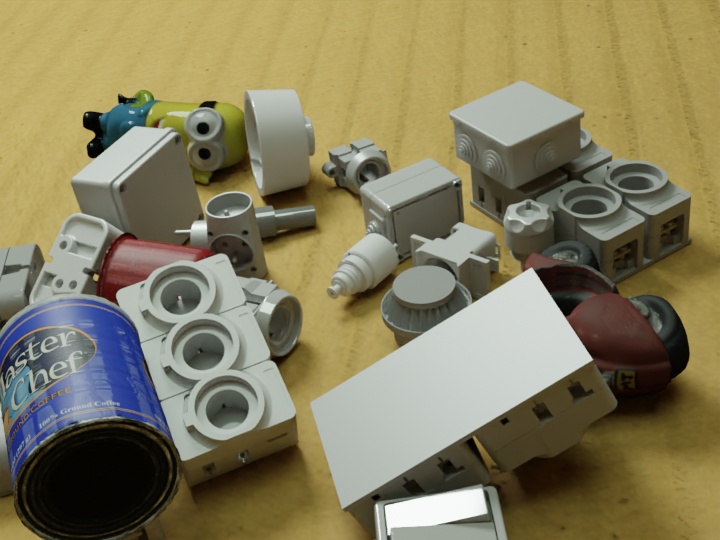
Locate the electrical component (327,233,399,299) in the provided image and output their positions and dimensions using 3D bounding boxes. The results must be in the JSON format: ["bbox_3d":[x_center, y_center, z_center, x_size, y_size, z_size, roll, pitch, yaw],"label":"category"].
[{"bbox_3d":[0.000,0.000,0.951,0.040,0.040,0.078,21,45,34],"label":"electrical component"}]

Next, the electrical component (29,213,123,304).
[{"bbox_3d":[-0.241,0.006,0.954,0.054,0.059,0.095,15,77,29],"label":"electrical component"}]

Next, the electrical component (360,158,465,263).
[{"bbox_3d":[0.042,-0.055,1.000,0.096,0.061,0.061,-24,38,-20],"label":"electrical component"}]

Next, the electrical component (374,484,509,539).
[{"bbox_3d":[0.046,0.179,0.679,0.096,0.061,0.061,-8,36,1],"label":"electrical component"}]

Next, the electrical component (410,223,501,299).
[{"bbox_3d":[0.087,-0.008,0.943,0.081,0.042,0.064,21,42,34],"label":"electrical component"}]

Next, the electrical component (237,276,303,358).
[{"bbox_3d":[-0.085,0.041,0.899,0.057,0.058,0.078,11,40,30],"label":"electrical component"}]

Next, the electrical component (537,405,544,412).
[{"bbox_3d":[0.119,0.111,0.771,0.048,0.048,0.062,12,47,26],"label":"electrical component"}]

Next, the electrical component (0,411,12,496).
[{"bbox_3d":[-0.277,0.130,0.827,0.077,0.044,0.079,-11,36,-3],"label":"electrical component"}]

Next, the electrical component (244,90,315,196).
[{"bbox_3d":[-0.079,-0.133,1.097,0.060,0.108,0.108,-9,35,-11],"label":"electrical component"}]

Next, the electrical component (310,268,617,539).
[{"bbox_3d":[0.069,0.095,0.740,0.186,0.060,0.105,-32,36,7],"label":"electrical component"}]

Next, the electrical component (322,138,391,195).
[{"bbox_3d":[0.002,-0.103,1.089,0.066,0.048,0.055,-21,30,-16],"label":"electrical component"}]

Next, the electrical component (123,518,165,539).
[{"bbox_3d":[-0.177,0.157,0.760,0.050,0.055,0.089,-20,37,-15],"label":"electrical component"}]

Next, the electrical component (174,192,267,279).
[{"bbox_3d":[-0.130,-0.027,0.984,0.079,0.077,0.044,-1,36,10],"label":"electrical component"}]

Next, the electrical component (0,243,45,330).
[{"bbox_3d":[-0.321,0.023,0.976,0.059,0.053,0.095,-9,36,-1],"label":"electrical component"}]

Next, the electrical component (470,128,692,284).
[{"bbox_3d":[0.198,-0.068,0.986,0.105,0.060,0.186,-26,39,-22],"label":"electrical component"}]

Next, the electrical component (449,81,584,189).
[{"bbox_3d":[0.142,-0.122,0.976,0.100,0.048,0.100,-26,39,-22],"label":"electrical component"}]

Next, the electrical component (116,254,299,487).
[{"bbox_3d":[-0.116,0.071,0.809,0.089,0.061,0.150,-21,62,-13],"label":"electrical component"}]

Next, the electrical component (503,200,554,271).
[{"bbox_3d":[0.148,-0.026,0.937,0.043,0.062,0.043,-6,36,4],"label":"electrical component"}]

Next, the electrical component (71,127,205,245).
[{"bbox_3d":[-0.210,-0.066,1.028,0.056,0.108,0.108,8,39,26],"label":"electrical component"}]
